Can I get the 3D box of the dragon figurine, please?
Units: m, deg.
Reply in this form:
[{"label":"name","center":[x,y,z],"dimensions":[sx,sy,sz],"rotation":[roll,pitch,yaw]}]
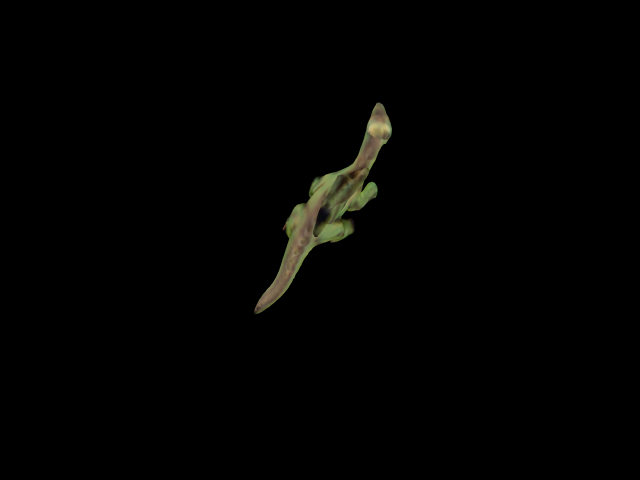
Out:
[{"label":"dragon figurine","center":[0.003,-0.043,0.850],"dimensions":[0.122,0.412,0.241],"rotation":[31,-7,4]}]
